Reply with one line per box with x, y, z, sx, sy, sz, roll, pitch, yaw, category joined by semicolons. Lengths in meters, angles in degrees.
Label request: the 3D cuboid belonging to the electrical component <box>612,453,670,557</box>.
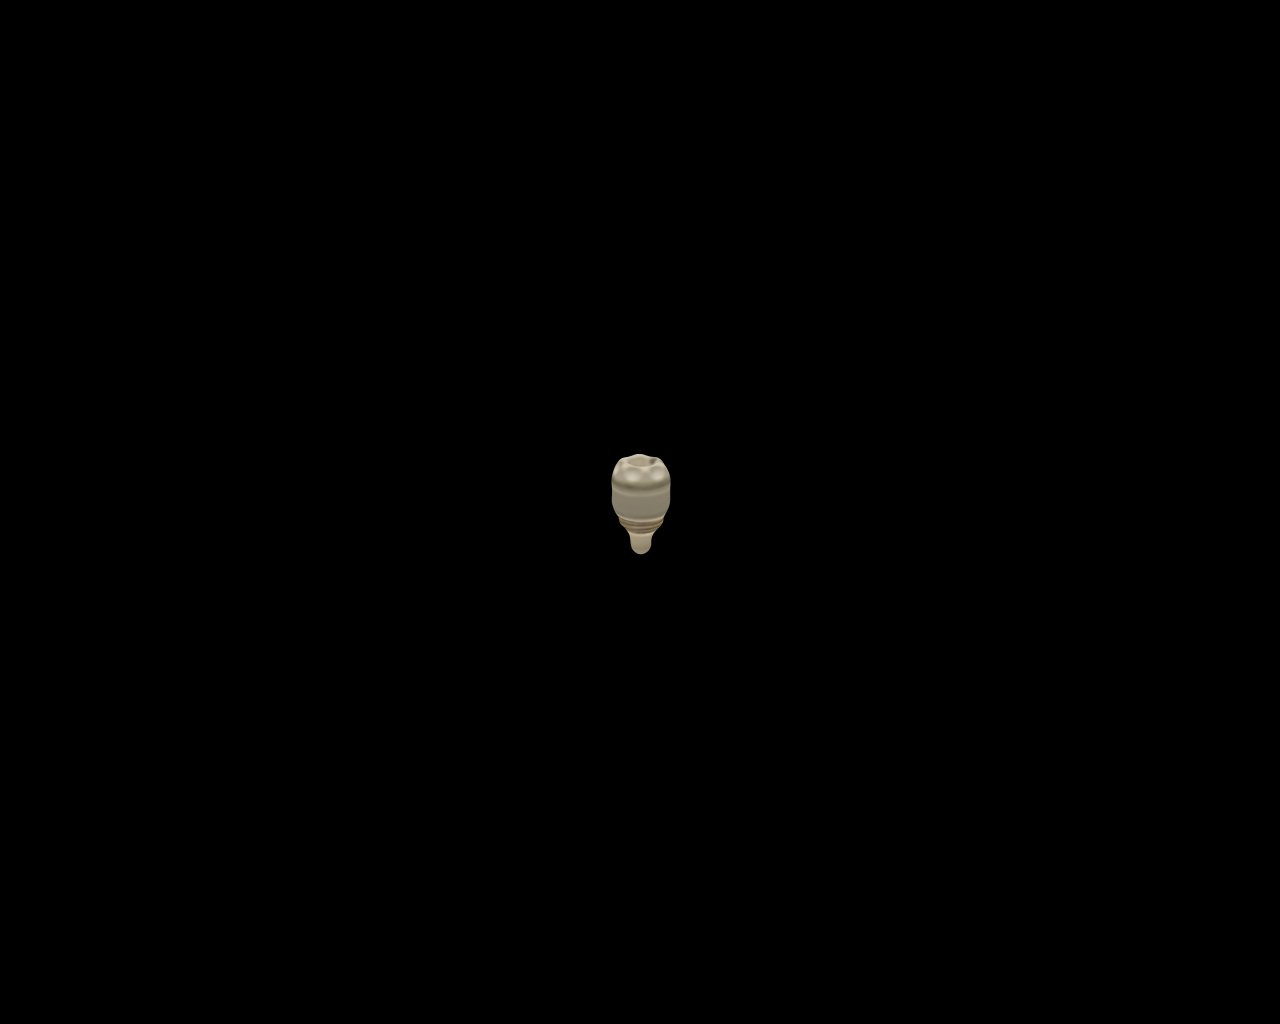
0.001;-0.003;0.650;0.035;0.061;0.035;0;22;0;electrical component
